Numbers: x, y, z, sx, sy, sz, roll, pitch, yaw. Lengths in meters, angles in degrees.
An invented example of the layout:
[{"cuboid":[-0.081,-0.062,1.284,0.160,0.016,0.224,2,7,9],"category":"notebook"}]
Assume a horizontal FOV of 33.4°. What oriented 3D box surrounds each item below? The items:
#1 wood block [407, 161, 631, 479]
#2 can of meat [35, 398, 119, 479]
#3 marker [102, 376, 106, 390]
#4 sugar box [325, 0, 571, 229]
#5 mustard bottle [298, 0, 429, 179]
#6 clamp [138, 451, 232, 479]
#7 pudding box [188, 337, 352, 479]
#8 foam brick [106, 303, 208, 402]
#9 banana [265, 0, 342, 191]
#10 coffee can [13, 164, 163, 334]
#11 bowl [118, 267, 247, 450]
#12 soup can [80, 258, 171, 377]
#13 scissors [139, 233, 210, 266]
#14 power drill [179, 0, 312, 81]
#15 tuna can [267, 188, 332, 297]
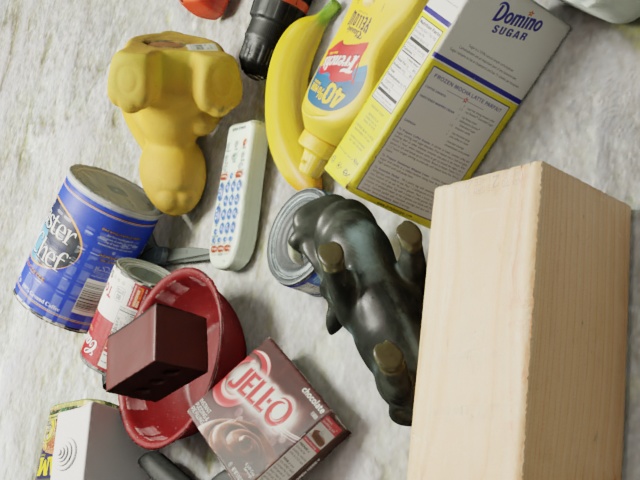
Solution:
[{"cuboid":[0.119,0.070,0.632,0.090,0.090,0.206,-14,63,49],"category":"wood block"},{"cuboid":[-0.234,0.206,1.051,0.102,0.057,0.084,-17,58,47],"category":"can of meat"},{"cuboid":[-0.224,0.109,1.115,0.020,0.020,0.121,-48,41,27],"category":"marker"},{"cuboid":[0.088,-0.100,0.752,0.176,0.093,0.048,-58,38,13],"category":"sugar box"},{"cuboid":[0.035,-0.137,0.868,0.192,0.058,0.096,-62,34,11],"category":"mustard bottle"},{"cuboid":[-0.094,0.248,0.865,0.210,0.036,0.164,-17,60,45],"category":"clamp"},{"cuboid":[-0.041,0.139,0.823,0.090,0.039,0.114,-43,40,-4],"category":"pudding box"},{"cuboid":[-0.135,0.095,0.885,0.078,0.052,0.051,-34,50,40],"category":"foam brick"},{"cuboid":[-0.021,-0.124,0.951,0.070,0.037,0.198,-20,58,47],"category":"banana"},{"cuboid":[-0.233,0.009,1.076,0.140,0.102,0.103,-62,37,13],"category":"coffee can"},{"cuboid":[-0.113,0.108,0.942,0.162,0.055,0.162,-27,54,43],"category":"bowl"},{"cuboid":[-0.182,0.076,1.028,0.069,0.068,0.102,40,111,52],"category":"soup can"},{"cuboid":[-0.168,0.033,1.082,0.202,0.016,0.096,22,93,54],"category":"scissors"},{"cuboid":[-0.068,-0.252,1.059,0.188,0.057,0.184,22,89,52],"category":"power drill"},{"cuboid":[-0.006,0.001,0.874,0.086,0.033,0.086,-27,54,43],"category":"tuna can"}]
